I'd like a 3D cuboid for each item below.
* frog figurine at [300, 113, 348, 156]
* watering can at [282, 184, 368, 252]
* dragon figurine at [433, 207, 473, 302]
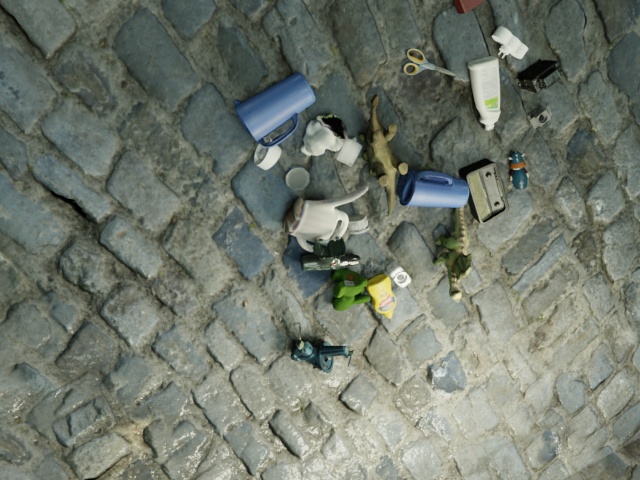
[{"bbox_3d":[0.012,-0.342,1.728,0.137,0.126,0.156,27,140,-14],"label":"frog figurine"},{"bbox_3d":[0.005,-0.090,1.797,0.223,0.106,0.341,17,127,-22],"label":"watering can"},{"bbox_3d":[0.529,0.044,1.929,0.122,0.247,0.403,1,114,-8],"label":"dragon figurine"}]
